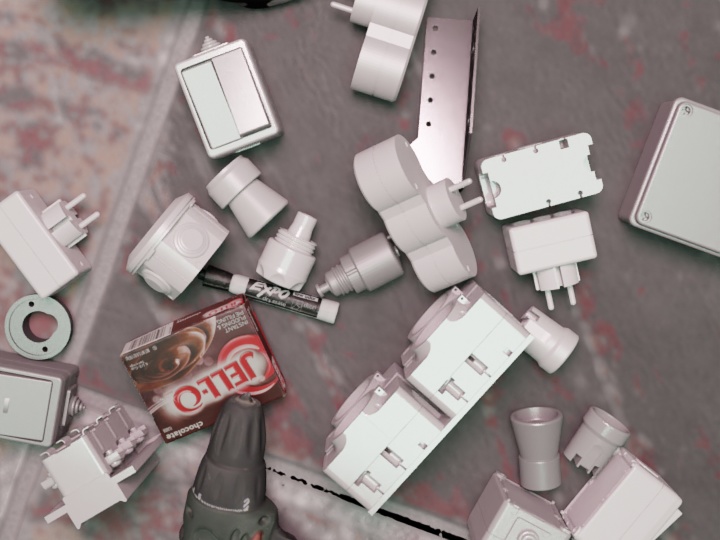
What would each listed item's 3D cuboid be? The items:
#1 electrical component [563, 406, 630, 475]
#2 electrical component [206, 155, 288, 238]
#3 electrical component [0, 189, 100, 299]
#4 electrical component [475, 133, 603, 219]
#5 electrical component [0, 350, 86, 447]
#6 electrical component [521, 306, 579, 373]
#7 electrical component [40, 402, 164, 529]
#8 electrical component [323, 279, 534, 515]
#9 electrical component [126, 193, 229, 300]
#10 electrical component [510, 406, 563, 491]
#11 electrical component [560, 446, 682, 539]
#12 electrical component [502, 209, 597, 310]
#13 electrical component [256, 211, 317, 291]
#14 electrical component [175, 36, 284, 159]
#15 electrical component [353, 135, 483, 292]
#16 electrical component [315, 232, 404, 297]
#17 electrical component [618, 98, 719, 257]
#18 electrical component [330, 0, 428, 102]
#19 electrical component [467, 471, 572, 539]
[{"bbox_3d":[0.200,0.145,0.913,0.040,0.040,0.046,32,102,-3],"label":"electrical component"},{"bbox_3d":[-0.093,-0.061,0.886,0.045,0.045,0.055,-43,94,4],"label":"electrical component"},{"bbox_3d":[-0.251,-0.033,0.887,0.076,0.047,0.083,-35,95,4],"label":"electrical component"},{"bbox_3d":[0.144,-0.077,0.879,0.089,0.055,0.050,-15,96,1],"label":"electrical component"},{"bbox_3d":[-0.279,0.108,0.896,0.096,0.061,0.061,11,96,-2],"label":"electrical component"},{"bbox_3d":[0.153,0.058,0.903,0.046,0.040,0.040,37,95,2],"label":"electrical component"},{"bbox_3d":[-0.209,0.154,0.871,0.079,0.121,0.063,-31,93,3],"label":"electrical component"},{"bbox_3d":[0.048,0.095,0.873,0.060,0.105,0.186,41,95,-4],"label":"electrical component"},{"bbox_3d":[-0.149,-0.019,0.874,0.051,0.080,0.080,39,95,-9],"label":"electrical component"},{"bbox_3d":[0.152,0.153,0.913,0.044,0.044,0.065,-5,101,1],"label":"electrical component"},{"bbox_3d":[0.218,0.207,0.908,0.061,0.061,0.096,38,95,-4],"label":"electrical component"},{"bbox_3d":[0.160,-0.006,0.891,0.066,0.047,0.076,-13,96,1],"label":"electrical component"},{"bbox_3d":[-0.056,-0.017,0.892,0.043,0.043,0.062,25,94,-3],"label":"electrical component"},{"bbox_3d":[-0.108,-0.143,0.868,0.062,0.061,0.096,-20,96,2],"label":"electrical component"},{"bbox_3d":[0.061,-0.050,0.857,0.074,0.052,0.138,-23,119,21],"label":"electrical component"},{"bbox_3d":[0.000,0.000,0.895,0.078,0.040,0.040,-27,96,3],"label":"electrical component"},{"bbox_3d":[0.284,-0.072,0.879,0.109,0.056,0.108,20,96,-2],"label":"electrical component"},{"bbox_3d":[0.014,-0.212,0.865,0.074,0.052,0.138,18,96,-2],"label":"electrical component"},{"bbox_3d":[0.129,0.219,0.891,0.062,0.096,0.061,28,95,-3],"label":"electrical component"}]
